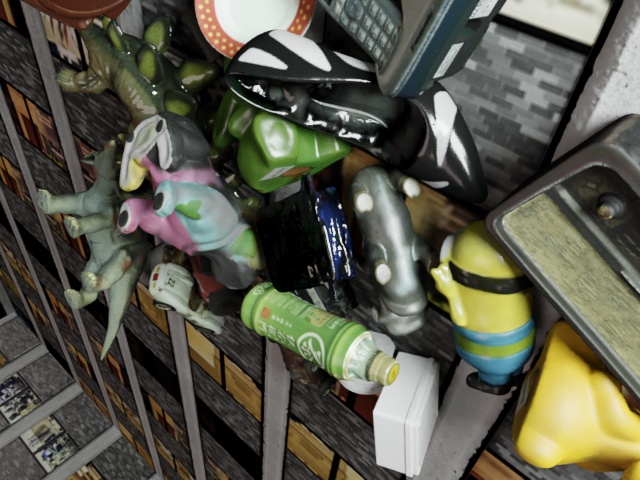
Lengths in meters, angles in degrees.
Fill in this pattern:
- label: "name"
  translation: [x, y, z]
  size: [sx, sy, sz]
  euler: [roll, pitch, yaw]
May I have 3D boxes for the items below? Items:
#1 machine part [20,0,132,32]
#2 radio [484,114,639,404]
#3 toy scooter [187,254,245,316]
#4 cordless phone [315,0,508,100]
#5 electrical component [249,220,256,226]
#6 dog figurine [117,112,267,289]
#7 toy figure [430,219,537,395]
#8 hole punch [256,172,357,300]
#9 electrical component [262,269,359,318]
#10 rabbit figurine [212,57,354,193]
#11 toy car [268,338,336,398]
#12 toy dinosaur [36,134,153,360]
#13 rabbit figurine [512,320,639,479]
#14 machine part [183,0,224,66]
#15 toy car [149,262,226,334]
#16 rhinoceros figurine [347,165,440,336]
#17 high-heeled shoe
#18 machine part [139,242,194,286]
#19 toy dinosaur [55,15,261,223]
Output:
- label: "machine part"
  translation: [-0.246, -0.329, 0.546]
  size: [0.087, 0.201, 0.201]
  euler: [43, -172, 8]
- label: "radio"
  translation: [0.251, 0.027, 0.404]
  size: [0.229, 0.073, 0.131]
  euler: [49, 144, 6]
- label: "toy scooter"
  translation: [-0.183, 0.037, 0.904]
  size: [0.135, 0.075, 0.183]
  euler: [57, 164, 35]
- label: "cordless phone"
  translation: [0.054, -0.220, 0.425]
  size: [0.184, 0.089, 0.146]
  euler: [49, 145, 15]
- label: "electrical component"
  translation: [-0.129, -0.019, 0.829]
  size: [0.102, 0.045, 0.078]
  euler: [20, 160, 42]
- label: "dog figurine"
  translation: [-0.137, -0.041, 0.685]
  size: [0.108, 0.219, 0.191]
  euler: [-21, 61, 31]
- label: "toy figure"
  translation: [0.171, 0.065, 0.524]
  size: [0.089, 0.082, 0.180]
  euler: [-4, 110, 31]
- label: "hole punch"
  translation: [-0.001, -0.002, 0.639]
  size: [0.116, 0.092, 0.142]
  euler: [-14, 87, 49]
- label: "electrical component"
  translation: [-0.023, 0.061, 0.758]
  size: [0.134, 0.058, 0.114]
  euler: [-15, 105, 53]
- label: "rabbit figurine"
  translation: [-0.056, -0.149, 0.606]
  size: [0.159, 0.121, 0.170]
  euler: [-27, 79, 61]
- label: "toy car"
  translation: [-0.029, 0.193, 0.841]
  size: [0.089, 0.053, 0.202]
  euler: [32, 157, 24]
- label: "toy dinosaur"
  translation: [-0.368, -0.001, 0.963]
  size: [0.131, 0.192, 0.404]
  euler: [19, 122, 33]
- label: "rabbit figurine"
  translation: [0.265, 0.169, 0.463]
  size: [0.173, 0.162, 0.121]
  euler: [22, 124, 12]
- label: "machine part"
  translation: [-0.114, -0.261, 0.618]
  size: [0.139, 0.039, 0.084]
  euler: [-12, 104, 53]
- label: "toy car"
  translation: [-0.226, 0.107, 0.953]
  size: [0.056, 0.073, 0.201]
  euler: [-9, 148, 25]
- label: "rhinoceros figurine"
  translation: [0.073, 0.014, 0.575]
  size: [0.112, 0.073, 0.190]
  euler: [-155, 48, -73]
- label: "high-heeled shoe"
  translation: [0.034, -0.103, 0.485]
  size: [0.249, 0.145, 0.086]
  euler: [47, 145, 14]
- label: "machine part"
  translation: [-0.299, 0.044, 1.039]
  size: [0.243, 0.079, 0.079]
  euler: [-16, 106, 52]
- label: "toy dinosaur"
  translation: [-0.210, -0.167, 0.737]
  size: [0.471, 0.105, 0.198]
  euler: [49, 137, -12]
